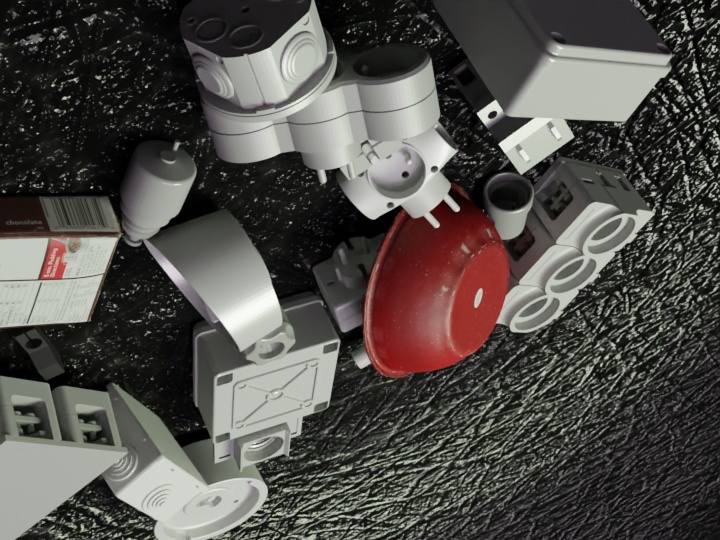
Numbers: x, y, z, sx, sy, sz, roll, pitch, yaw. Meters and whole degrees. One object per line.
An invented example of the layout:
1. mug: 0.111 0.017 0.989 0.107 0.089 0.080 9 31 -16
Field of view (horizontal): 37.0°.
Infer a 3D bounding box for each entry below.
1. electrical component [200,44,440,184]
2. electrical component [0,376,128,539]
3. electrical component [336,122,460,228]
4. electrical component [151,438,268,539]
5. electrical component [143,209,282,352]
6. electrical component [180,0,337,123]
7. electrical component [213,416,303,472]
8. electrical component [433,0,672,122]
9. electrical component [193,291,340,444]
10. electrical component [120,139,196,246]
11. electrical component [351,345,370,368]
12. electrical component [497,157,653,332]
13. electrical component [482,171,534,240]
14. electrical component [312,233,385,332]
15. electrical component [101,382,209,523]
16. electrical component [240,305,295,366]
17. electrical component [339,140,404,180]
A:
1. electrical component: -0.020 -0.085 0.647 0.138 0.052 0.073 -8 125 8
2. electrical component: -0.280 0.151 0.807 0.186 0.060 0.105 -37 148 25
3. electrical component: 0.037 -0.063 0.760 0.077 0.044 0.079 -39 109 15
4. electrical component: -0.146 0.197 0.989 0.108 0.060 0.108 -20 147 -14
5. electrical component: -0.097 0.008 0.733 0.064 0.099 0.099 -27 148 -15
6. electrical component: -0.056 -0.124 0.593 0.080 0.080 0.051 -26 143 -5
7. electrical component: -0.094 0.133 0.937 0.081 0.063 0.042 -16 144 -20
8. electrical component: 0.118 -0.148 0.666 0.109 0.108 0.056 -3 143 -34
9. electrical component: -0.079 0.081 0.882 0.109 0.056 0.108 -15 145 -20
10. electrical component: -0.132 -0.046 0.679 0.040 0.040 0.078 -2 139 -36
11. electrical component: 0.023 0.064 0.950 0.062 0.043 0.043 -31 148 6
12. electrical component: 0.169 -0.018 0.930 0.089 0.061 0.150 5 135 -42
13. electrical component: 0.118 -0.051 0.867 0.040 0.040 0.046 -23 152 -10
14. electrical component: 0.000 0.000 0.839 0.066 0.047 0.076 -26 147 -6
15. electrical component: -0.178 0.149 0.864 0.048 0.099 0.099 -41 148 -5
16. electrical component: -0.078 0.038 0.816 0.043 0.062 0.043 -20 147 -14
17. electrical component: -0.005 -0.095 0.705 0.066 0.048 0.055 -31 155 5
